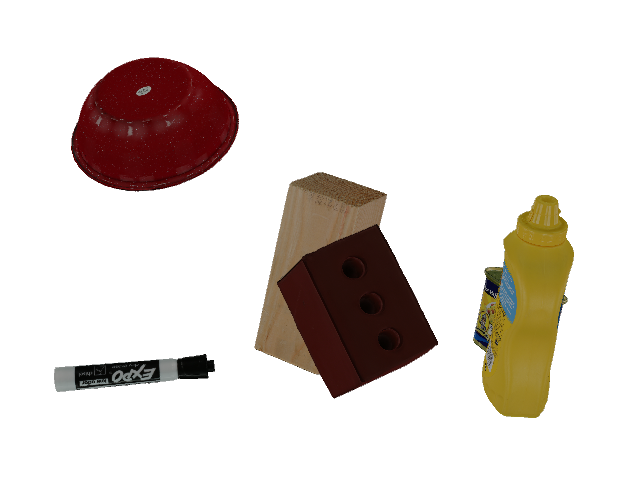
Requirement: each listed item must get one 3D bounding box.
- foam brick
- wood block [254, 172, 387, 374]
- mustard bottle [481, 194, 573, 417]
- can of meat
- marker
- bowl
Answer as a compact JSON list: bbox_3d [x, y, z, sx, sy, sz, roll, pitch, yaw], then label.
[{"bbox_3d":[0.020,0.041,0.602,0.052,0.078,0.051,-23,-8,-26],"label":"foam brick"},{"bbox_3d":[-0.001,0.036,1.241,0.090,0.206,0.090,20,20,20],"label":"wood block"},{"bbox_3d":[0.178,0.050,0.909,0.058,0.192,0.096,4,29,2],"label":"mustard bottle"},{"bbox_3d":[0.211,0.085,1.141,0.057,0.084,0.102,2,18,-24],"label":"can of meat"},{"bbox_3d":[-0.142,0.101,0.819,0.121,0.020,0.020,-5,0,-6],"label":"marker"},{"bbox_3d":[-0.160,-0.121,0.995,0.162,0.162,0.055,0,-41,7],"label":"bowl"}]
